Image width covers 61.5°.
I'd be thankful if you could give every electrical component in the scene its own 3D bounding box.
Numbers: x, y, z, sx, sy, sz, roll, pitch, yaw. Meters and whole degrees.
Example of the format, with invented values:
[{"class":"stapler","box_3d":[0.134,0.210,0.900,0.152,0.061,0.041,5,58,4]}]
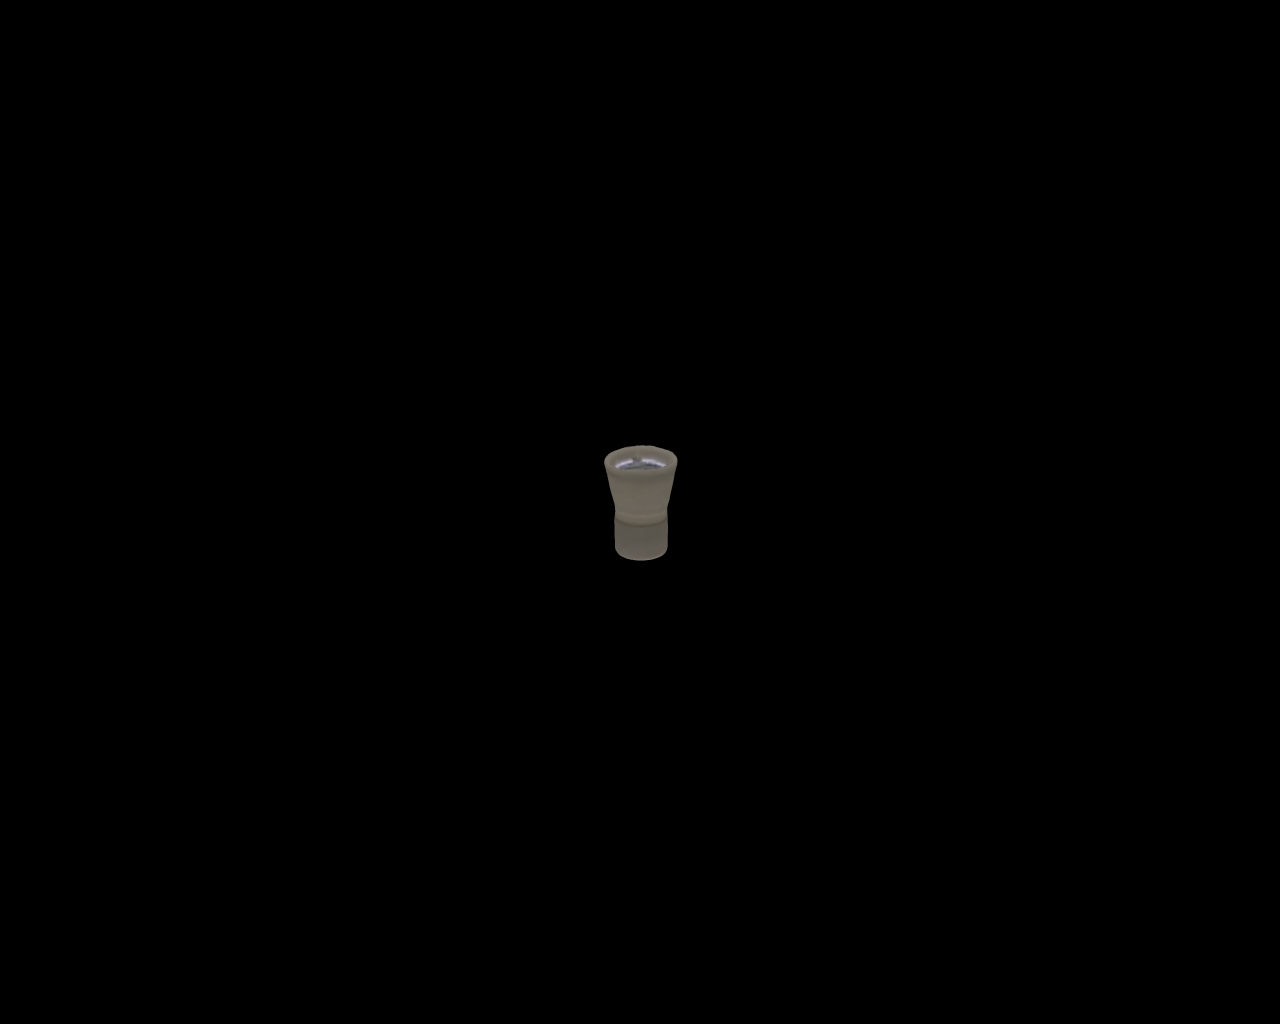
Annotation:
[{"class":"electrical component","box_3d":[0.001,-0.003,0.650,0.044,0.065,0.044,0,22,0]}]
